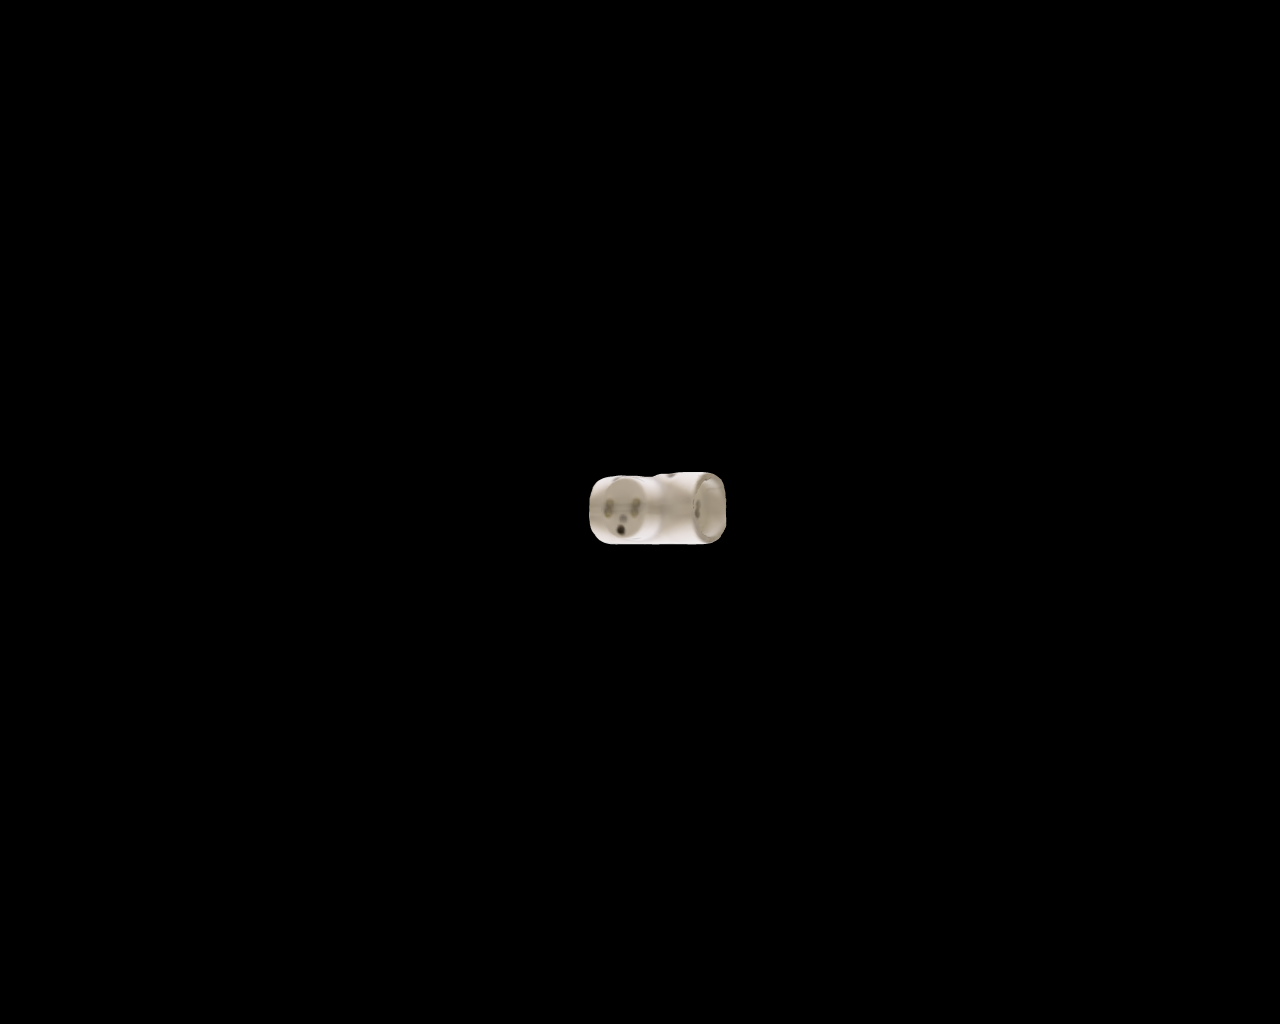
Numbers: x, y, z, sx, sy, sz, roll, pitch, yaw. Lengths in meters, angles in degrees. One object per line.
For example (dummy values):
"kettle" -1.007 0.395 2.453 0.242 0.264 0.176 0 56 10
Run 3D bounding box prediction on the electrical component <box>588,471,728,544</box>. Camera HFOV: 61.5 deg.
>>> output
"electrical component" 0.001 -0.003 0.650 0.077 0.044 0.079 -1 -2 34
